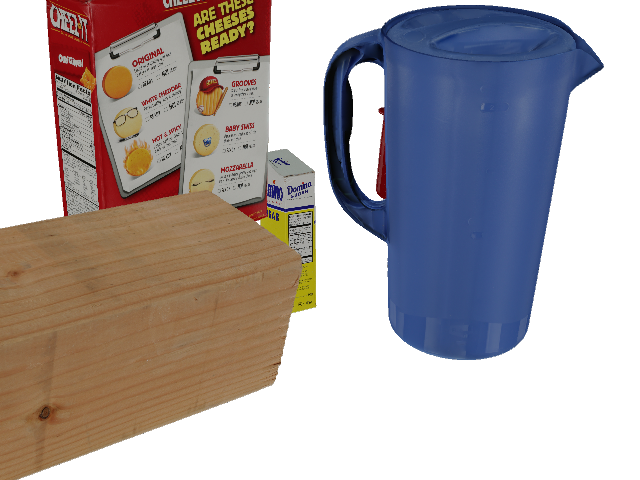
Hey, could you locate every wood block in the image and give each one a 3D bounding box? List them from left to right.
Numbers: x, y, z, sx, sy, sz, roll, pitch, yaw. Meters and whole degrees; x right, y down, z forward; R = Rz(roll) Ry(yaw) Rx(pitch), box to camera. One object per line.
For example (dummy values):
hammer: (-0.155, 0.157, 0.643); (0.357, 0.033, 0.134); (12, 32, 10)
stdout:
wood block: (-0.119, 0.046, 0.552); (0.205, 0.091, 0.090); (-14, 38, -43)

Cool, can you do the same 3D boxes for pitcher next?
pitcher: (0.096, -0.041, 0.770); (0.144, 0.243, 0.149); (-20, 34, -34)

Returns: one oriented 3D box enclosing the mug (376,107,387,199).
mug: (0.107, -0.076, 0.994); (0.117, 0.081, 0.093); (9, 15, 13)

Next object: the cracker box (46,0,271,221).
cracker box: (-0.120, -0.099, 0.819); (0.163, 0.214, 0.072); (-23, 36, -39)

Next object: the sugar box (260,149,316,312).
sugar box: (-0.040, -0.012, 1.275); (0.048, 0.176, 0.093); (-12, 25, -19)
